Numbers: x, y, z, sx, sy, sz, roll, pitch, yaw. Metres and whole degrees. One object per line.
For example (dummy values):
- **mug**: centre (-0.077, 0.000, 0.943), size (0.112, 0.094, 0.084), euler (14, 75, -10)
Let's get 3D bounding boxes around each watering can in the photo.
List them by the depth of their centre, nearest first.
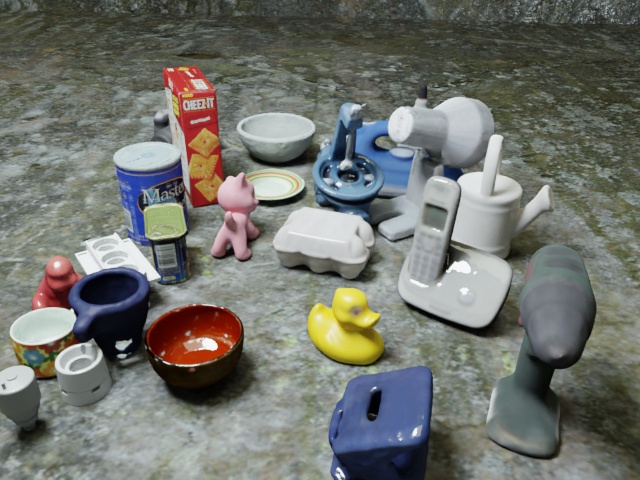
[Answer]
- **watering can**: centre (0.270, -0.069, 0.893), size (0.173, 0.194, 0.101), euler (2, 32, 1)

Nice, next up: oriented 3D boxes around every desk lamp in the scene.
- **desk lamp**: centre (0.182, -0.130, 0.971), size (0.204, 0.214, 0.117), euler (-18, 36, -28)

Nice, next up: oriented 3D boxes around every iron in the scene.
- **iron**: centre (0.164, -0.164, 1.094), size (0.258, 0.141, 0.118), euler (6, 32, 7)

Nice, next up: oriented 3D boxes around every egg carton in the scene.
- **egg carton**: centre (0.008, 0.003, 0.883), size (0.150, 0.069, 0.107), euler (10, 32, 13)

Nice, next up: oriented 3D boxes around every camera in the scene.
- **camera**: centre (-0.307, -0.230, 1.220), size (0.142, 0.101, 0.137), euler (16, 35, 23)

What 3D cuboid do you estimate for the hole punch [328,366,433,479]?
- **hole punch**: centre (0.062, 0.182, 0.574), size (0.101, 0.091, 0.109), euler (7, 32, 9)

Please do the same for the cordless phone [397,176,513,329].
- **cordless phone**: centre (0.185, 0.015, 0.761), size (0.147, 0.185, 0.094), euler (19, 36, 27)

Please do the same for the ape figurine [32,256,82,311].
- **ape figurine**: centre (-0.336, 0.064, 0.747), size (0.078, 0.092, 0.076), euler (-8, 33, -15)

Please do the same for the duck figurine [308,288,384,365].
- **duck figurine**: centre (0.033, 0.097, 0.715), size (0.104, 0.086, 0.078), euler (21, 37, 29)

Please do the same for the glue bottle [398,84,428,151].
- **glue bottle**: centre (0.203, -0.235, 1.181), size (0.078, 0.173, 0.037), euler (2, 32, 2)

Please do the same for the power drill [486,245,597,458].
- **power drill**: centre (0.226, 0.113, 0.581), size (0.075, 0.208, 0.230), euler (12, 33, 17)

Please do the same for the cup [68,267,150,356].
- **cup**: centre (-0.251, 0.101, 0.688), size (0.091, 0.095, 0.118), euler (7, 32, 8)

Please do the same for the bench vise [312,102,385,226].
- **bench vise**: centre (0.028, -0.140, 0.974), size (0.122, 0.220, 0.206), euler (-17, 36, -28)

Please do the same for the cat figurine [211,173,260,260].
- **cat figurine**: centre (-0.135, -0.049, 0.916), size (0.067, 0.118, 0.128), euler (3, 32, 3)

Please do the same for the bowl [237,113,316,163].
- **bowl**: centre (-0.093, -0.211, 1.223), size (0.167, 0.075, 0.167), euler (1, 31, 0)
